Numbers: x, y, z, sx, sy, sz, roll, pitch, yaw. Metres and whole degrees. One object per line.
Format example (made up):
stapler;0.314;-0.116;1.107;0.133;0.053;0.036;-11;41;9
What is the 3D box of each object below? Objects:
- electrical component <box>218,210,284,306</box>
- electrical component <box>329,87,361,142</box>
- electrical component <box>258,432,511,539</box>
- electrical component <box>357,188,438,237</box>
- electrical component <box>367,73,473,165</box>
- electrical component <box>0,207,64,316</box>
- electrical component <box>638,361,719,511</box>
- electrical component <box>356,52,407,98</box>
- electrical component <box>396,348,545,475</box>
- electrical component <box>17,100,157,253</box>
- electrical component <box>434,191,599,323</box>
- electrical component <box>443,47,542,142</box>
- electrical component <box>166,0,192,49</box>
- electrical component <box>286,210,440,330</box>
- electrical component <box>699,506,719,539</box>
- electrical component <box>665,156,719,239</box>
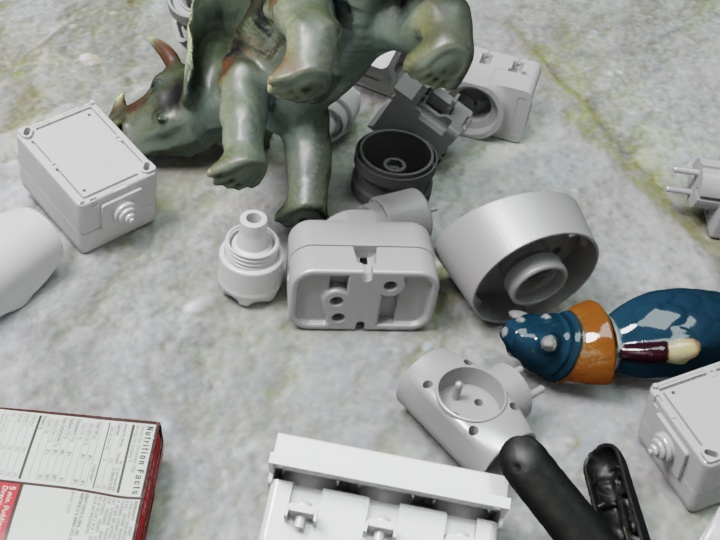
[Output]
electrical component;-0.071;-0.011;0.702;0.043;0.062;0.043;5;43;-4
electrical component;-0.025;-0.121;0.839;0.043;0.043;0.062;14;45;6
electrical component;0.011;0.132;0.563;0.121;0.078;0.063;11;65;2
electrical component;0.014;-0.032;0.753;0.078;0.040;0.040;-15;48;-23
electrical component;0.048;-0.117;0.829;0.064;0.081;0.042;37;46;-3
electrical component;-0.246;-0.010;0.688;0.079;0.044;0.077;28;47;19
electrical component;0.211;0.098;0.637;0.096;0.061;0.061;-16;48;-13
electrical component;-0.035;-0.234;0.909;0.186;0.060;0.105;24;79;16
electrical component;0.076;0.080;0.643;0.079;0.044;0.077;-24;52;-30
electrical component;-0.184;-0.058;0.741;0.062;0.061;0.096;-30;63;-32
electrical component;0.104;-0.012;0.709;0.099;0.099;0.064;-11;53;-19
electrical component;0.096;-0.144;0.877;0.089;0.050;0.055;16;44;8
electrical component;-0.118;-0.211;0.854;0.078;0.057;0.058;-22;71;10
electrical component;0.000;0.000;0.708;0.095;0.053;0.059;1;44;-8
electrical component;0.209;0.160;0.579;0.055;0.045;0.045;29;47;20
electrical component;0.270;-0.063;0.807;0.077;0.065;0.047;8;43;0
